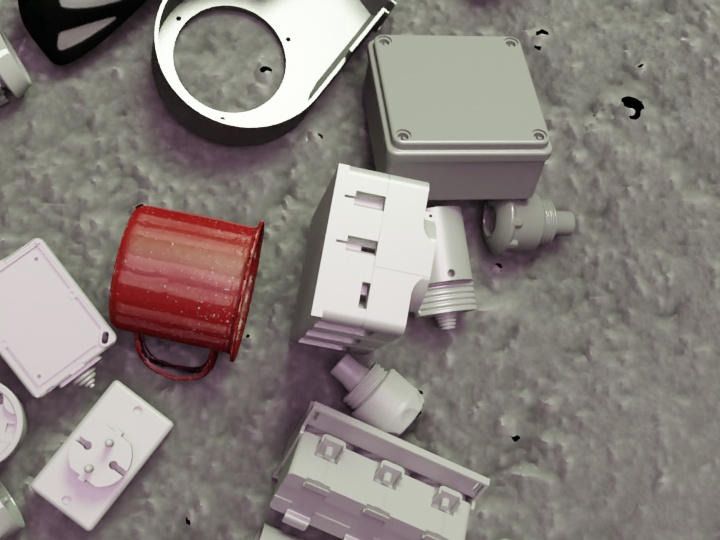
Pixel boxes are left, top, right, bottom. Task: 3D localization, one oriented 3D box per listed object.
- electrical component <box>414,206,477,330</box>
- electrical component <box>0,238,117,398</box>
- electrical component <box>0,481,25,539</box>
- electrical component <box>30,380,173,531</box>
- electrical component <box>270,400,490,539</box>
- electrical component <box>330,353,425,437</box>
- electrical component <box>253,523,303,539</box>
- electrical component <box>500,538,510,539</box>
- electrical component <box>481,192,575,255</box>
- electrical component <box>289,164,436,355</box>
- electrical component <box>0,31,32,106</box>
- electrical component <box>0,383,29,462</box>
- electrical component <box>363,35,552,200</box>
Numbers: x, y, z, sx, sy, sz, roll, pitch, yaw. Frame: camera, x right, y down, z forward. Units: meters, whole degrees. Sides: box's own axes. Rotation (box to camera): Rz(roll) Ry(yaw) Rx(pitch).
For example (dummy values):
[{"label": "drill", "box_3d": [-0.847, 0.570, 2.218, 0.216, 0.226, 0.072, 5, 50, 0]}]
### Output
[{"label": "electrical component", "box_3d": [0.054, 0.001, 0.735, 0.043, 0.043, 0.081, -7, 83, -10]}, {"label": "electrical component", "box_3d": [-0.199, 0.036, 0.682, 0.062, 0.061, 0.096, -38, 97, -13]}, {"label": "electrical component", "box_3d": [-0.241, 0.177, 0.657, 0.077, 0.044, 0.079, -33, 88, -13]}, {"label": "electrical component", "box_3d": [-0.159, 0.114, 0.665, 0.047, 0.076, 0.083, 38, 77, -2]}, {"label": "electrical component", "box_3d": [0.009, 0.142, 0.685, 0.121, 0.078, 0.063, 25, 40, -5]}, {"label": "electrical component", "box_3d": [0.009, 0.082, 0.715, 0.062, 0.043, 0.043, 42, 77, 0]}, {"label": "electrical component", "box_3d": [-0.034, 0.198, 0.689, 0.081, 0.043, 0.043, 25, 78, -5]}, {"label": "electrical component", "box_3d": [0.137, 0.275, 0.697, 0.186, 0.060, 0.105, 41, 77, -1]}, {"label": "electrical component", "box_3d": [0.119, -0.034, 0.752, 0.062, 0.048, 0.048, 2, 81, -17]}, {"label": "electrical component", "box_3d": [0.000, 0.000, 0.671, 0.062, 0.150, 0.089, 11, 80, -7]}, {"label": "electrical component", "box_3d": [-0.251, -0.127, 0.704, 0.055, 0.048, 0.066, -29, 87, -5]}, {"label": "electrical component", "box_3d": [-0.235, 0.096, 0.670, 0.055, 0.047, 0.055, 1, 81, -9]}, {"label": "electrical component", "box_3d": [0.062, -0.103, 0.727, 0.109, 0.056, 0.108, -1, 53, -10]}]
